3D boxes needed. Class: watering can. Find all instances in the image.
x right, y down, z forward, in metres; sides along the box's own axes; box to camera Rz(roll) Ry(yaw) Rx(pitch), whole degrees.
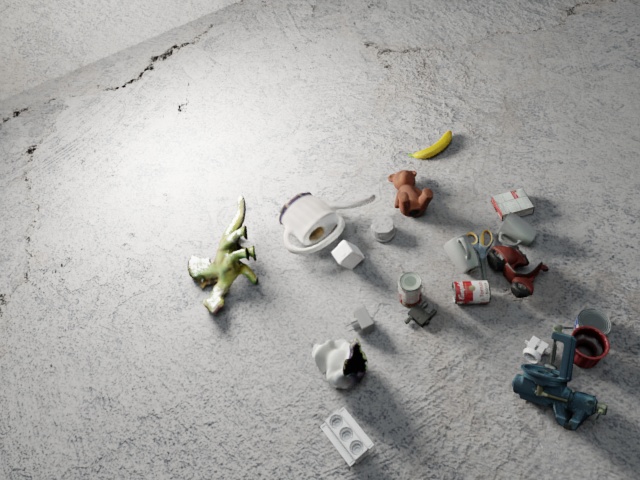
[{"bbox_3d":[0.005,-0.088,1.752,0.351,0.101,0.227,-39,56,-18],"label":"watering can"}]

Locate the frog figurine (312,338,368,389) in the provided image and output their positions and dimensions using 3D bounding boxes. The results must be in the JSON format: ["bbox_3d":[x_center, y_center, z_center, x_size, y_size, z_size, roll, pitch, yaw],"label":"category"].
[{"bbox_3d":[0.049,0.344,1.439,0.158,0.121,0.140,-18,52,43],"label":"frog figurine"}]

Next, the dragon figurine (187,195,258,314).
[{"bbox_3d":[-0.334,0.052,1.703,0.242,0.120,0.419,-17,56,8],"label":"dragon figurine"}]
